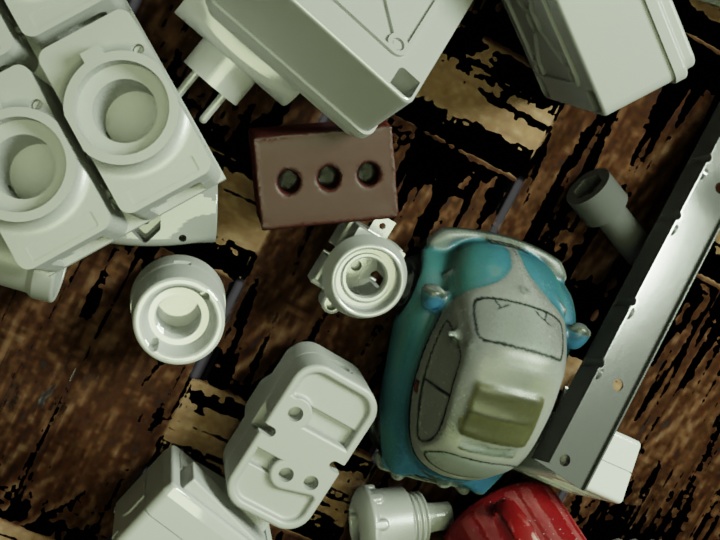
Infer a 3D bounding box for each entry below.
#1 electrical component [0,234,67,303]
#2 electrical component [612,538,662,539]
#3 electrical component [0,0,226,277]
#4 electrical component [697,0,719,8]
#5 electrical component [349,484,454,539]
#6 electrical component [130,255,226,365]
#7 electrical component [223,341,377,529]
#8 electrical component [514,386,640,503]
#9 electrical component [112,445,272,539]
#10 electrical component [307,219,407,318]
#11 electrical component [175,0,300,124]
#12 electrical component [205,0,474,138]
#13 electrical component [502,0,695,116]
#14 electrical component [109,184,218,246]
[{"bbox_3d":[-0.186,-0.007,0.590,0.046,0.040,0.040,15,100,-8],"label":"electrical component"},{"bbox_3d":[0.175,0.194,0.700,0.078,0.040,0.040,-16,105,-6],"label":"electrical component"},{"bbox_3d":[-0.160,-0.104,0.534,0.105,0.060,0.186,-29,89,-2],"label":"electrical component"},{"bbox_3d":[0.262,-0.236,0.606,0.105,0.060,0.186,13,100,-13],"label":"electrical component"},{"bbox_3d":[0.026,0.154,0.663,0.062,0.048,0.048,-3,103,-17],"label":"electrical component"},{"bbox_3d":[-0.102,0.023,0.607,0.055,0.047,0.055,-2,103,-10],"label":"electrical component"},{"bbox_3d":[-0.037,0.093,0.629,0.054,0.059,0.095,31,96,-15],"label":"electrical component"},{"bbox_3d":[0.136,0.096,0.660,0.047,0.066,0.076,25,78,-15],"label":"electrical component"},{"bbox_3d":[-0.090,0.156,0.632,0.096,0.061,0.061,42,93,-16],"label":"electrical component"},{"bbox_3d":[0.000,0.000,0.616,0.048,0.055,0.066,30,96,-15],"label":"electrical component"},{"bbox_3d":[-0.069,-0.116,0.583,0.077,0.043,0.079,40,94,-16],"label":"electrical component"},{"bbox_3d":[-0.005,-0.145,0.556,0.109,0.056,0.108,39,58,-16],"label":"electrical component"},{"bbox_3d":[0.117,-0.146,0.576,0.056,0.108,0.108,-28,106,0],"label":"electrical component"},{"bbox_3d":[-0.117,-0.055,0.588,0.077,0.043,0.079,1,102,-11],"label":"electrical component"}]
